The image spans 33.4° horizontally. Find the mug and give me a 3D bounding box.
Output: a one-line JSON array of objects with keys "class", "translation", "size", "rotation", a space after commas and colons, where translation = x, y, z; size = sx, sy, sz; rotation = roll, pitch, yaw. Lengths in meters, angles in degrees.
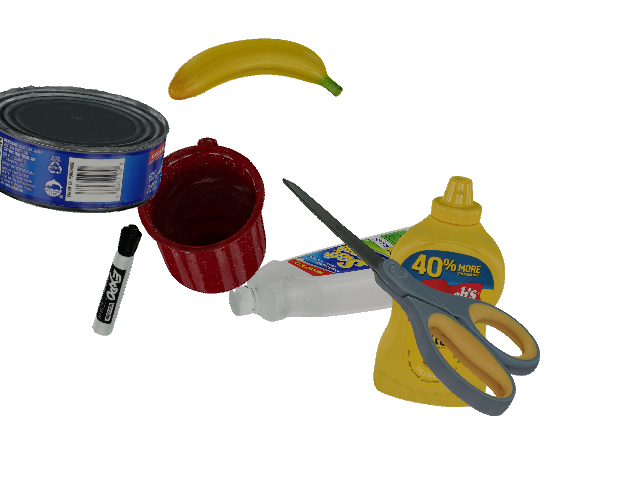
[{"class": "mug", "translation": [-0.086, -0.022, 0.813], "size": [0.093, 0.117, 0.081], "rotation": [-5, -30, 1]}]

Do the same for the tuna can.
[{"class": "tuna can", "translation": [-0.117, -0.045, 0.510], "size": [0.086, 0.034, 0.086], "rotation": [9, 24, -4]}]

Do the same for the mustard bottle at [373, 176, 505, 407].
[{"class": "mustard bottle", "translation": [0.103, 0.041, 0.888], "size": [0.096, 0.192, 0.058], "rotation": [9, 18, 6]}]

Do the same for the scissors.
[{"class": "scissors", "translation": [0.063, 0.026, 0.668], "size": [0.096, 0.016, 0.202], "rotation": [-6, 48, -42]}]

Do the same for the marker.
[{"class": "marker", "translation": [-0.186, 0.036, 0.980], "size": [0.020, 0.121, 0.020], "rotation": [17, 30, -10]}]

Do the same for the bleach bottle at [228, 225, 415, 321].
[{"class": "bleach bottle", "translation": [0.023, 0.046, 1.176], "size": [0.250, 0.068, 0.103], "rotation": [-12, 31, -24]}]

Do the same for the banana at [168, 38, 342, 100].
[{"class": "banana", "translation": [-0.071, -0.178, 1.099], "size": [0.197, 0.070, 0.037], "rotation": [-7, -40, -29]}]
